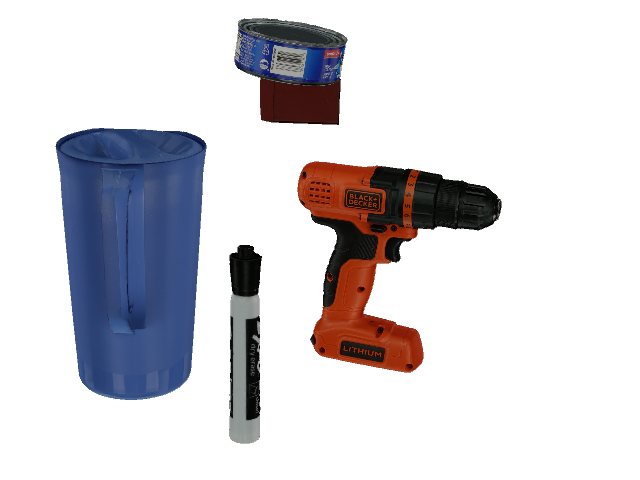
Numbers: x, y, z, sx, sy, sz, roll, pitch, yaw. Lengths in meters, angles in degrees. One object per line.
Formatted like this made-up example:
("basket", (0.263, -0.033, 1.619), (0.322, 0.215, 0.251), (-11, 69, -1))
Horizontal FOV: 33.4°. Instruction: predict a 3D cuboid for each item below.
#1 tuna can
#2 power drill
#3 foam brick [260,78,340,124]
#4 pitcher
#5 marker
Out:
("tuna can", (-0.024, -0.147, 0.831), (0.086, 0.034, 0.086), (8, 21, -3))
("power drill", (0.066, 0.024, 0.982), (0.184, 0.188, 0.057), (9, 19, 16))
("foam brick", (-0.022, -0.153, 1.159), (0.078, 0.051, 0.053), (0, 11, -18))
("pitcher", (-0.174, 0.024, 0.985), (0.145, 0.243, 0.148), (19, 25, 39))
("marker", (-0.045, 0.062, 0.634), (0.020, 0.121, 0.020), (1, 15, -1))
